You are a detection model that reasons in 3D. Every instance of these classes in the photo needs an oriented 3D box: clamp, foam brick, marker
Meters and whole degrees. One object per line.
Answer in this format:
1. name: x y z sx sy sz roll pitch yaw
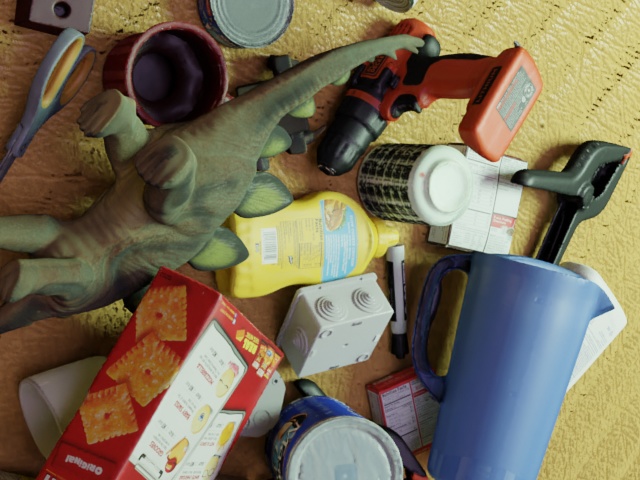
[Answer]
1. clamp: 0.030 0.208 1.075 0.171 0.039 0.120 11 94 -17
2. foam brick: -0.217 -0.211 0.882 0.052 0.051 0.078 7 93 -30
3. clamp: 0.281 -0.041 1.190 0.209 0.036 0.164 -32 129 -35
4. marker: 0.081 0.065 1.110 0.020 0.020 0.121 -9 101 -29

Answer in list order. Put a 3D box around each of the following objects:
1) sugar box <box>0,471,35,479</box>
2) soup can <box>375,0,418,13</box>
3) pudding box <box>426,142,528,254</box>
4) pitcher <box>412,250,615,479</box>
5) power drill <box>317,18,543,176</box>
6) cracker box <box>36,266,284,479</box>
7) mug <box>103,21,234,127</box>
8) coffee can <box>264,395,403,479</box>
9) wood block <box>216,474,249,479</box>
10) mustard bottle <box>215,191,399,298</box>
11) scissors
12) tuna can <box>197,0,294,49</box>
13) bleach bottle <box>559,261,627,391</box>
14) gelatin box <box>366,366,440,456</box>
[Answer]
1. sugar box: -0.256 0.255 0.924 0.176 0.048 0.093 21 85 -29
2. soup can: 0.090 -0.282 1.042 0.068 0.069 0.102 43 76 -27
3. pudding box: 0.168 -0.041 1.136 0.089 0.039 0.113 12 89 -31
4. pitcher: 0.179 0.134 1.080 0.144 0.149 0.243 15 92 -37
5. power drill: 0.098 -0.126 0.999 0.057 0.188 0.184 45 71 -43
6. cracker box: -0.131 0.150 0.884 0.213 0.072 0.164 -60 155 -12
7. mug: -0.128 -0.136 0.926 0.117 0.082 0.093 18 88 -30
8. coffee can: 0.009 0.203 0.979 0.102 0.140 0.103 0 90 -11
9. wood block: -0.113 0.328 0.991 0.090 0.090 0.206 16 88 -31
10. mustard bottle: -0.007 0.001 1.027 0.191 0.058 0.096 -4 93 -29
11. scissors: -0.241 -0.090 0.896 0.016 0.096 0.202 33 110 3
12. tuna can: -0.068 -0.218 0.977 0.086 0.034 0.086 -4 99 -30
13. bleach bottle: 0.230 0.145 1.183 0.250 0.068 0.102 -45 114 -15
14. gelatin box: 0.092 0.183 1.126 0.073 0.030 0.089 -19 106 -25
